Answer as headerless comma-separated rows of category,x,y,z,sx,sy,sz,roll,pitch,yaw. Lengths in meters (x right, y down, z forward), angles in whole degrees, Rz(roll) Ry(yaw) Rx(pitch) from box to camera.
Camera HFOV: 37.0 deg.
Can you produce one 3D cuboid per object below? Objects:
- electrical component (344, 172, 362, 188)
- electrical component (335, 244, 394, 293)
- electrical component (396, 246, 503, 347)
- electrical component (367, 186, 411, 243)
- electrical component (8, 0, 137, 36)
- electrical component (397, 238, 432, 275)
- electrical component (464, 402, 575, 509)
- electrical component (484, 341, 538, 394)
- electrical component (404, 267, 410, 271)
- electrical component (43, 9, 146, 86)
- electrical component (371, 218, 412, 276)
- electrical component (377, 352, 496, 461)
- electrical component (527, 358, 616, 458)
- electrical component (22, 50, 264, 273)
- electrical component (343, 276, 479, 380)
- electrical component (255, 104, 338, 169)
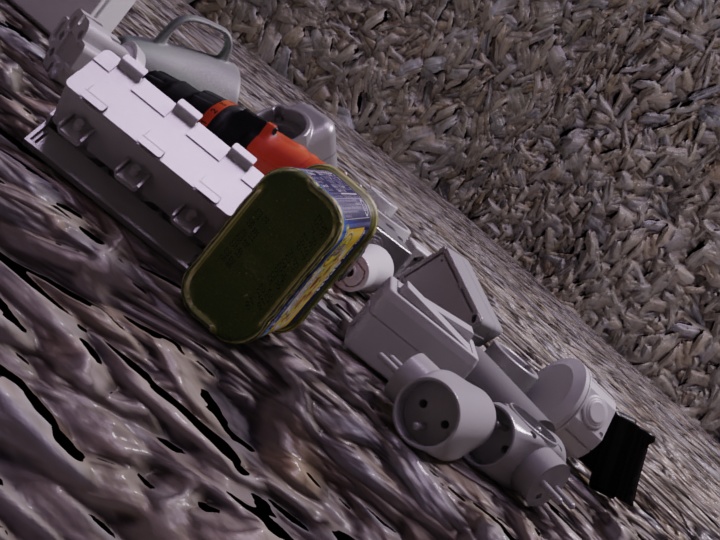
electrical component,-0.034,-0.055,0.949,0.077,0.079,0.044,42,-12,21
electrical component,0.000,0.000,0.938,0.044,0.044,0.065,41,13,11
electrical component,0.081,0.038,0.953,0.061,0.062,0.096,27,35,-58
electrical component,0.009,-0.060,1.220,0.108,0.060,0.108,38,8,-6
electrical component,-0.264,-0.271,0.987,0.109,0.108,0.056,40,6,7
electrical component,0.072,0.005,1.204,0.083,0.047,0.075,37,9,-16
electrical component,0.114,0.130,0.721,0.077,0.044,0.079,30,12,-48
electrical component,0.121,0.095,0.935,0.055,0.047,0.055,38,8,-7
electrical component,0.075,0.032,1.035,0.057,0.058,0.078,42,8,34
electrical component,-0.207,-0.163,0.844,0.057,0.058,0.078,29,13,-38
electrical component,0.000,-0.034,1.087,0.100,0.048,0.099,37,9,-20
electrical component,0.042,0.080,0.680,0.079,0.043,0.077,43,9,23
electrical component,0.177,0.121,0.934,0.051,0.080,0.080,42,7,-21
electrical component,-0.120,-0.065,0.628,0.121,0.063,0.078,39,49,-3
electrical component,0.043,0.054,0.763,0.096,0.061,0.061,39,8,-4
electrical component,-0.068,-0.099,0.918,0.054,0.095,0.059,38,-33,35
